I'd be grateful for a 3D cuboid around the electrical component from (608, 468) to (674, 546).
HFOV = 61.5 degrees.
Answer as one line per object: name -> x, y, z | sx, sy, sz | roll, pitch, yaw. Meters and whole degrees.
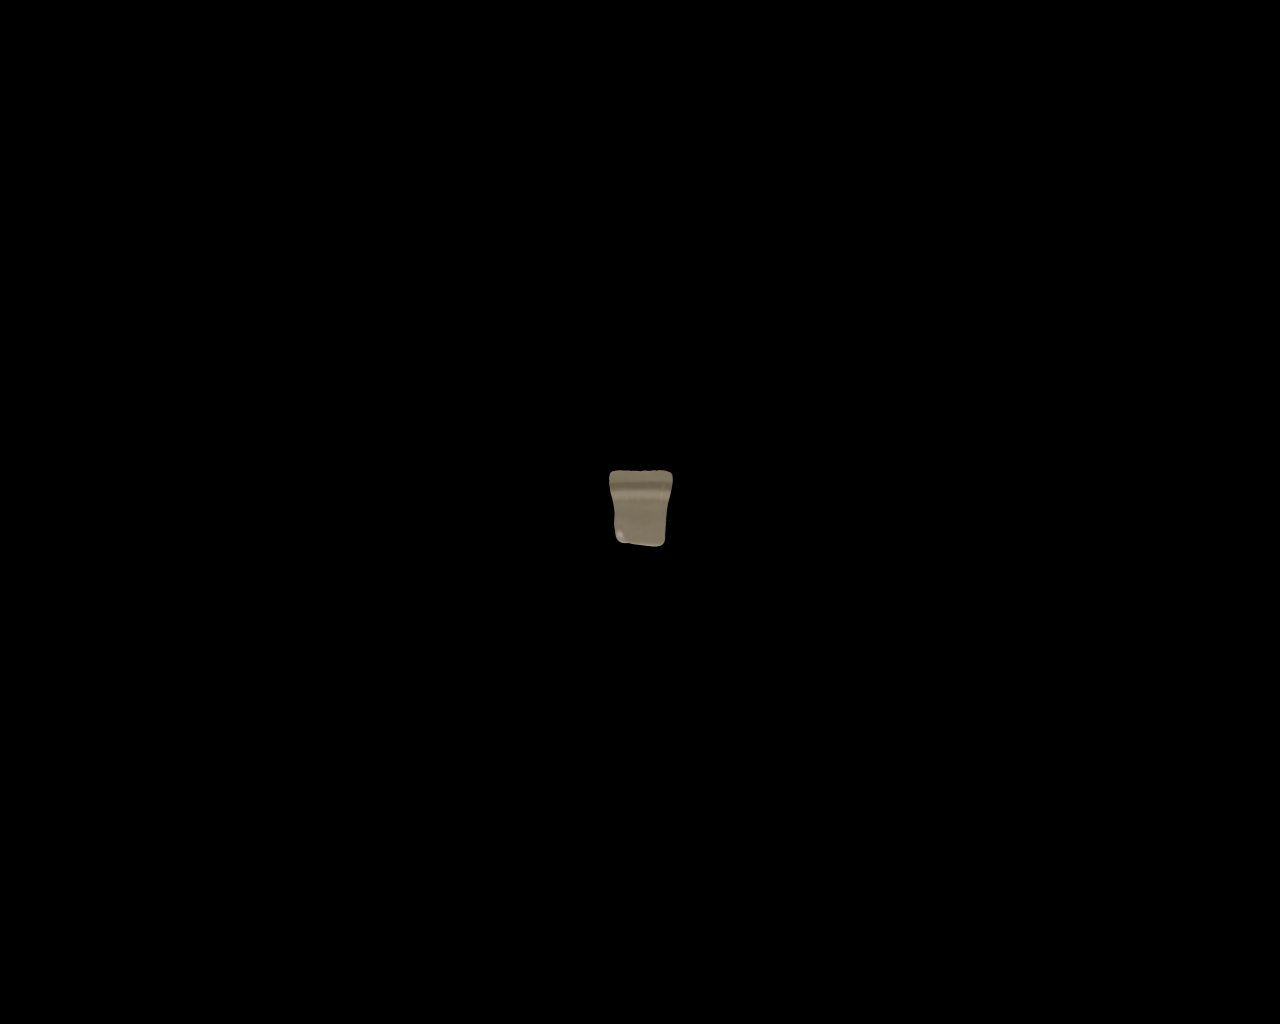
electrical component -> 0.001, -0.003, 0.650 | 0.040, 0.046, 0.040 | 0, -2, 0
